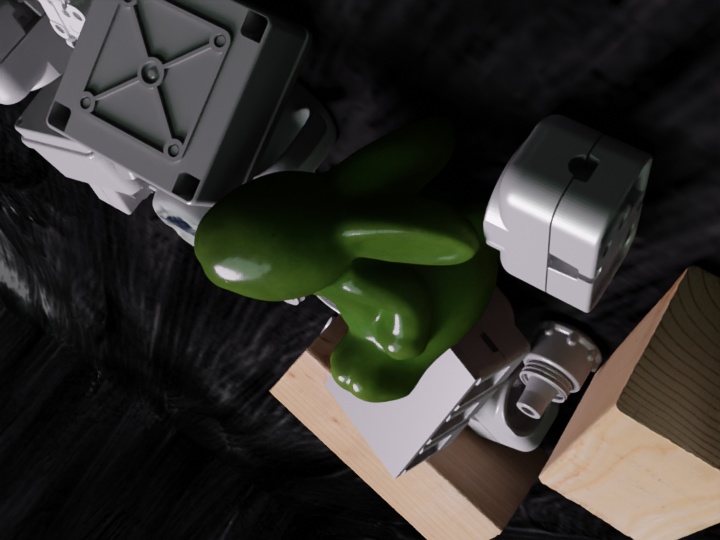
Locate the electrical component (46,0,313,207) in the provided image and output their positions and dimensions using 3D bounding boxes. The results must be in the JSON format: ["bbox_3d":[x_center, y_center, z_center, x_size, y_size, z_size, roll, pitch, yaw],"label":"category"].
[{"bbox_3d":[-0.098,-0.103,0.583,0.109,0.108,0.056,29,-169,19],"label":"electrical component"}]

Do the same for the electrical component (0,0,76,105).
[{"bbox_3d":[-0.221,-0.156,0.697,0.054,0.095,0.059,18,155,42],"label":"electrical component"}]

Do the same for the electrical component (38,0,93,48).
[{"bbox_3d":[-0.148,-0.160,0.612,0.042,0.063,0.081,29,161,20],"label":"electrical component"}]

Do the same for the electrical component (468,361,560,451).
[{"bbox_3d":[0.106,0.092,0.814,0.059,0.053,0.095,13,152,49],"label":"electrical component"}]

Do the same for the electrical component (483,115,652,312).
[{"bbox_3d":[0.099,-0.028,0.523,0.059,0.053,0.095,28,161,20],"label":"electrical component"}]

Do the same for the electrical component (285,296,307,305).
[{"bbox_3d":[-0.049,-0.007,0.836,0.045,0.055,0.045,31,162,12],"label":"electrical component"}]

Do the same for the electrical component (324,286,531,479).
[{"bbox_3d":[0.045,0.065,0.745,0.089,0.062,0.150,52,144,18],"label":"electrical component"}]

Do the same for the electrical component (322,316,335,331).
[{"bbox_3d":[-0.011,0.073,0.990,0.055,0.048,0.066,29,162,-6],"label":"electrical component"}]

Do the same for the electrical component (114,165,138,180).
[{"bbox_3d":[-0.138,-0.104,0.727,0.058,0.078,0.057,9,127,54],"label":"electrical component"}]

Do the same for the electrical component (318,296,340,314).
[{"bbox_3d":[0.000,0.000,0.764,0.058,0.057,0.078,24,159,31],"label":"electrical component"}]

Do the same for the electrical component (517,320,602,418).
[{"bbox_3d":[0.125,0.067,0.704,0.048,0.062,0.048,31,162,12],"label":"electrical component"}]

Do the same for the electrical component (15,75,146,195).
[{"bbox_3d":[-0.193,-0.109,0.797,0.113,0.078,0.057,17,157,44],"label":"electrical component"}]

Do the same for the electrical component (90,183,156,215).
[{"bbox_3d":[-0.194,-0.084,0.911,0.076,0.047,0.083,28,161,21],"label":"electrical component"}]
